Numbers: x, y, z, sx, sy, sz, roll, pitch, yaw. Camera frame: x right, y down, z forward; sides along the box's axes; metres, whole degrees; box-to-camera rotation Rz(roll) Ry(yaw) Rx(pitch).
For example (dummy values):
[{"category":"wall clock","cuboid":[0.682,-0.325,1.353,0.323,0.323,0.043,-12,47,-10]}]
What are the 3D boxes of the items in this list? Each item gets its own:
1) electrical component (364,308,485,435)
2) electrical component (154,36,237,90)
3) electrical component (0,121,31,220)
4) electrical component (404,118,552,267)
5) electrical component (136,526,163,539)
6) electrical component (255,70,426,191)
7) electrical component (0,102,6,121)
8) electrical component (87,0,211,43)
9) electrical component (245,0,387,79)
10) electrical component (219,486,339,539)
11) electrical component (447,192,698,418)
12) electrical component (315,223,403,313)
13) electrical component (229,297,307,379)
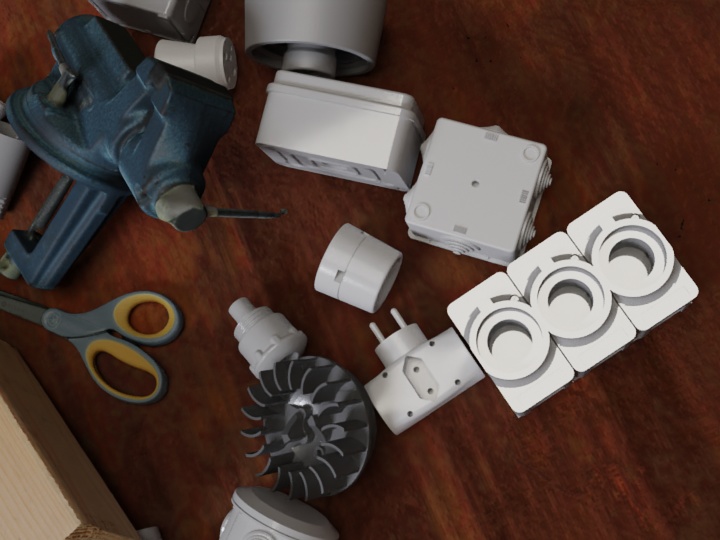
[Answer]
[{"category":"electrical component","cuboid":[0.037,0.066,0.780,0.077,0.043,0.079,-34,75,2]},{"category":"electrical component","cuboid":[-0.130,-0.162,0.853,0.055,0.045,0.045,-2,79,10]},{"category":"electrical component","cuboid":[-0.297,-0.076,0.866,0.043,0.043,0.081,29,103,14]},{"category":"electrical component","cuboid":[0.087,-0.058,0.792,0.100,0.048,0.099,17,83,13]},{"category":"electrical component","cuboid":[-0.142,0.225,0.781,0.079,0.044,0.077,-19,77,5]},{"category":"electrical component","cuboid":[-0.013,-0.103,0.804,0.113,0.078,0.057,13,85,12]},{"category":"electrical component","cuboid":[-0.321,-0.123,0.880,0.045,0.045,0.055,35,88,14]},{"category":"electrical component","cuboid":[-0.175,-0.229,0.865,0.096,0.061,0.061,18,83,13]},{"category":"electrical component","cuboid":[-0.036,-0.175,0.810,0.108,0.108,0.060,5,86,11]},{"category":"electrical component","cuboid":[-0.059,0.189,0.756,0.080,0.080,0.051,24,90,14]},{"category":"electrical component","cuboid":[0.148,0.025,0.758,0.150,0.061,0.089,-34,75,2]},{"category":"electrical component","cuboid":[0.000,0.000,0.795,0.047,0.055,0.055,26,85,10]},{"category":"electrical component","cuboid":[-0.073,0.047,0.804,0.048,0.048,0.062,-43,68,0]}]
